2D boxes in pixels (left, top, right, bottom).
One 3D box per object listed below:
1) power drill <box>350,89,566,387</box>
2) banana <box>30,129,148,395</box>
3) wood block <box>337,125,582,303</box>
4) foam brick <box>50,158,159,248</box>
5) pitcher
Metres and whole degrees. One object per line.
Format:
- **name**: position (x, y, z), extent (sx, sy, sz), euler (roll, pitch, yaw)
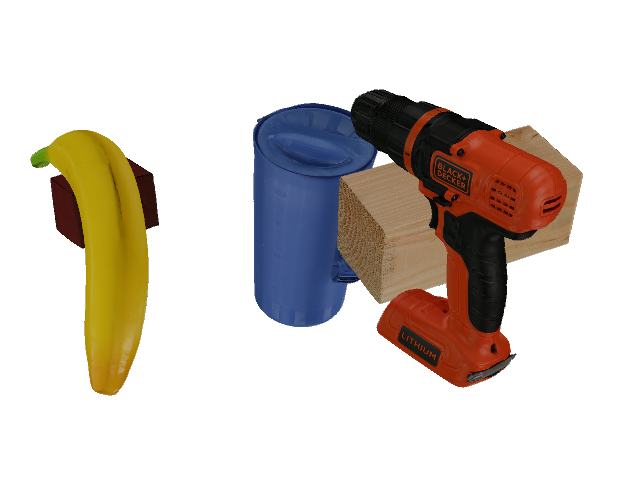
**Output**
- **power drill**: position (0.084, -0.003, 0.767), extent (0.057, 0.188, 0.185), euler (-22, 38, -33)
- **banana**: position (-0.130, -0.004, 0.634), extent (0.037, 0.198, 0.070), euler (9, -48, -35)
- **wood block**: position (0.127, -0.026, 0.999), extent (0.205, 0.090, 0.091), euler (-16, 42, -20)
- **foam brick**: position (-0.191, -0.034, 0.944), extent (0.078, 0.053, 0.051), euler (-19, 31, -29)
- **pitcher**: position (-0.008, -0.016, 1.188), extent (0.145, 0.243, 0.149), euler (3, 41, -4)
